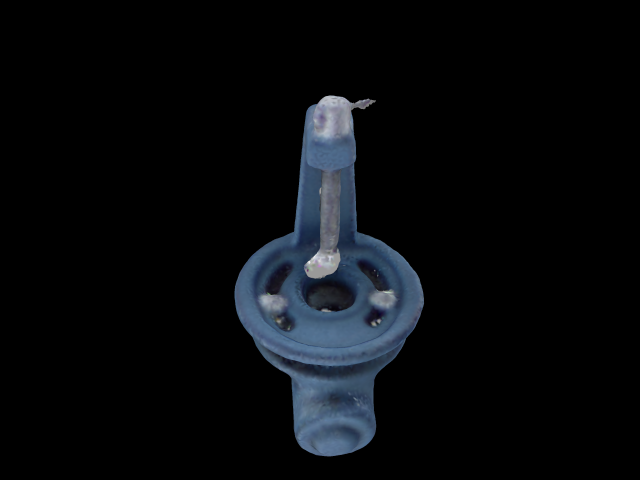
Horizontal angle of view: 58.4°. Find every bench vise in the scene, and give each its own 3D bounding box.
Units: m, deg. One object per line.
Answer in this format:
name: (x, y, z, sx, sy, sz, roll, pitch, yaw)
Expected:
bench vise: (-0.008, 0.003, 0.396, 0.122, 0.220, 0.206, -9, 25, -19)
